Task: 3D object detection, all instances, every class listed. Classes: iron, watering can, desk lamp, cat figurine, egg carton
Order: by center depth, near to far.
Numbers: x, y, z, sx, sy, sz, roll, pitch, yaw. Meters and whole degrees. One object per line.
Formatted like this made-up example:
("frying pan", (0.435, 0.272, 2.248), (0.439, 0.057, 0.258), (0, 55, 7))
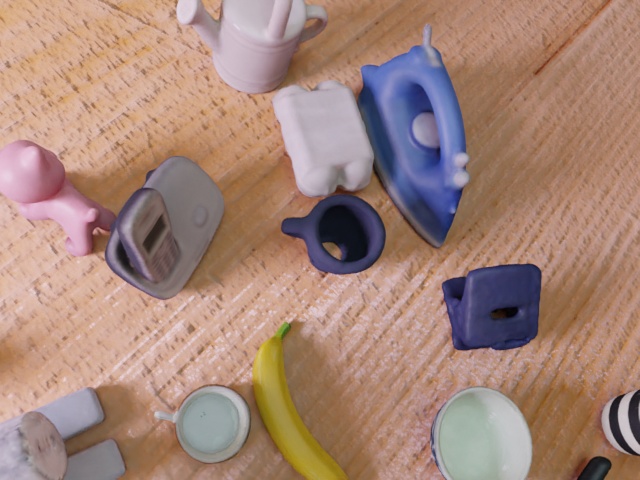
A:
("desk lamp", (-0.275, 0.194, 0.455), (0.204, 0.213, 0.118), (-24, 81, -22))
("cat figurine", (-0.275, -0.051, 0.584), (0.128, 0.117, 0.067), (35, 67, -3))
("watering can", (-0.073, -0.261, 0.668), (0.173, 0.193, 0.101), (-32, 84, -23))
("egg carton", (0.005, -0.127, 0.717), (0.107, 0.069, 0.150), (-14, 78, -20))
("iron", (0.140, -0.130, 0.719), (0.119, 0.141, 0.258), (-12, 77, -19))

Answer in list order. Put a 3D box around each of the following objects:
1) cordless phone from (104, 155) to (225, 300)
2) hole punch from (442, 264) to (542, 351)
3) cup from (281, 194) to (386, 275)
("cordless phone", (-0.153, -0.028, 0.576), (0.094, 0.185, 0.148), (26, 68, -7))
("hole punch", (0.219, 0.084, 0.704), (0.109, 0.091, 0.101), (-4, 74, -18))
("cup", (0.006, 0.002, 0.663), (0.118, 0.094, 0.092), (8, 71, -14))
